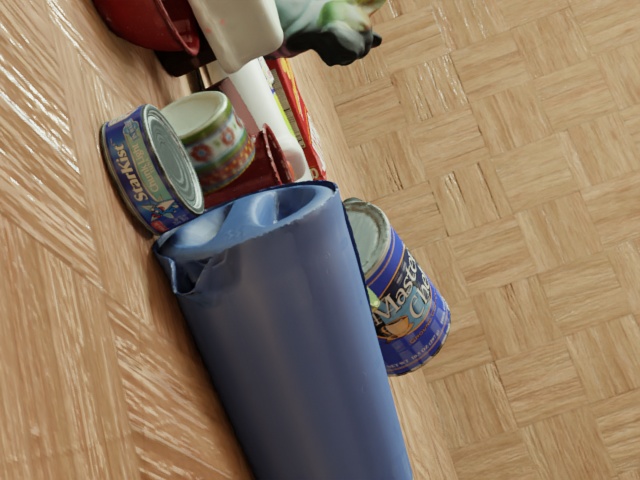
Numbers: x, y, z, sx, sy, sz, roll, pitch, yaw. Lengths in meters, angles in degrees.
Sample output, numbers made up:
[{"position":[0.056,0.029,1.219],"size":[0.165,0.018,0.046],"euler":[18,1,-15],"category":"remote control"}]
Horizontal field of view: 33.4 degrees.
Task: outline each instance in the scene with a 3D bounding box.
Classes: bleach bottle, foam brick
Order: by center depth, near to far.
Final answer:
[{"position":[-0.089,-0.099,0.961],"size":[0.078,0.053,0.051],"euler":[59,15,-12],"category":"foam brick"},{"position":[-0.088,-0.178,1.103],"size":[0.102,0.068,0.251],"euler":[63,6,-75],"category":"bleach bottle"}]

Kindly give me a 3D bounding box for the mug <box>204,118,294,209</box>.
[{"position":[-0.071,-0.050,0.894],"size":[0.093,0.081,0.117],"euler":[-100,168,-55],"category":"mug"}]

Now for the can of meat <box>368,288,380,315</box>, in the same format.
[{"position":[-0.013,0.052,0.875],"size":[0.102,0.084,0.057],"euler":[40,13,1],"category":"can of meat"}]

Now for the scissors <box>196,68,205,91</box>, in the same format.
[{"position":[-0.109,-0.109,1.054],"size":[0.096,0.016,0.202],"euler":[41,29,-77],"category":"scissors"}]

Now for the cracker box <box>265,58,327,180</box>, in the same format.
[{"position":[-0.058,-0.190,1.474],"size":[0.164,0.072,0.213],"euler":[-98,167,-61],"category":"cracker box"}]

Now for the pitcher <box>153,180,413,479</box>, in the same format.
[{"position":[-0.011,0.083,0.765],"size":[0.145,0.149,0.243],"euler":[-142,-148,-71],"category":"pitcher"}]

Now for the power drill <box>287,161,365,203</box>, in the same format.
[{"position":[-0.007,0.001,1.059],"size":[0.187,0.057,0.184],"euler":[43,43,-43],"category":"power drill"}]

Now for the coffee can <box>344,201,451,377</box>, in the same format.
[{"position":[0.046,0.047,0.978],"size":[0.140,0.103,0.103],"euler":[51,17,-41],"category":"coffee can"}]

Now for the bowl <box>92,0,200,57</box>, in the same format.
[{"position":[-0.150,-0.212,0.840],"size":[0.162,0.055,0.162],"euler":[-20,90,-84],"category":"bowl"}]

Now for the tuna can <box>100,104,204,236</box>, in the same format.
[{"position":[-0.112,-0.048,0.724],"size":[0.086,0.034,0.086],"euler":[-91,155,-70],"category":"tuna can"}]

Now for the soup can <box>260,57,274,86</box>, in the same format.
[{"position":[-0.100,-0.214,1.215],"size":[0.068,0.068,0.102],"euler":[-90,159,-72],"category":"soup can"}]
